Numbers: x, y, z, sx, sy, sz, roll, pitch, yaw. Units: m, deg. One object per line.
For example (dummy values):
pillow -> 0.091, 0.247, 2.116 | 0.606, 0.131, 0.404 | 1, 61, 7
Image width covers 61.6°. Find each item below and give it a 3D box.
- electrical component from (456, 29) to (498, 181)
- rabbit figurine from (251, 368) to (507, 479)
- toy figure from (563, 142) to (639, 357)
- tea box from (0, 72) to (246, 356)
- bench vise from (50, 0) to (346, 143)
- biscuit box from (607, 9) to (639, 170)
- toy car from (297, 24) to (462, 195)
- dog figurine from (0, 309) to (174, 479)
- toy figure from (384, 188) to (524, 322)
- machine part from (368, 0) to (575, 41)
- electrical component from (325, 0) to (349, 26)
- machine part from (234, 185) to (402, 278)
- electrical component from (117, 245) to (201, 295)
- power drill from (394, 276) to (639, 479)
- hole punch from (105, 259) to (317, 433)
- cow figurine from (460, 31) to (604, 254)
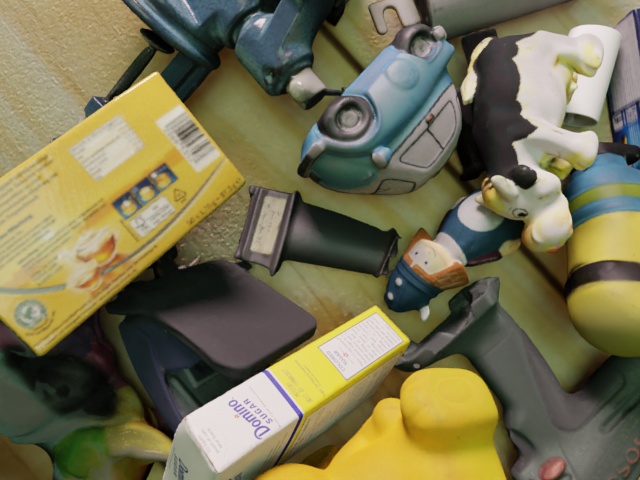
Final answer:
electrical component -> 0.148, -0.118, 0.475 | 0.075, 0.048, 0.119 | -17, 84, -4
rabbit figurine -> 0.022, 0.162, 0.344 | 0.173, 0.162, 0.122 | -9, 70, -17
toy figure -> 0.232, 0.005, 0.425 | 0.089, 0.082, 0.180 | -4, 58, 11
tea box -> -0.146, -0.019, 0.357 | 0.169, 0.068, 0.098 | -41, 103, -18
bench vise -> -0.111, -0.155, 0.448 | 0.240, 0.129, 0.223 | -42, 95, 16
biscuit box -> 0.302, -0.097, 0.469 | 0.063, 0.059, 0.202 | -5, 84, -2
toy car -> 0.061, -0.091, 0.447 | 0.103, 0.109, 0.161 | 44, 81, -4
dog figurine -> -0.187, 0.098, 0.421 | 0.219, 0.108, 0.191 | 25, 82, -2
toy figure -> 0.116, 0.004, 0.457 | 0.154, 0.064, 0.057 | -36, 116, -7
machine part -> 0.160, -0.233, 0.475 | 0.243, 0.079, 0.079 | -18, 84, -2
electrical component -> -0.025, -0.262, 0.457 | 0.134, 0.115, 0.058 | 32, 82, 1
machine part -> -0.001, -0.001, 0.467 | 0.139, 0.039, 0.084 | 11, 75, 2
electrical component -> -0.150, 0.004, 0.451 | 0.078, 0.045, 0.102 | -32, 77, -19
power drill -> 0.153, 0.149, 0.431 | 0.232, 0.086, 0.207 | -44, 81, -4
hole punch -> -0.082, 0.081, 0.415 | 0.116, 0.142, 0.092 | 34, 120, 23
cow figurine -> 0.152, -0.076, 0.409 | 0.098, 0.068, 0.167 | 10, 77, 2
